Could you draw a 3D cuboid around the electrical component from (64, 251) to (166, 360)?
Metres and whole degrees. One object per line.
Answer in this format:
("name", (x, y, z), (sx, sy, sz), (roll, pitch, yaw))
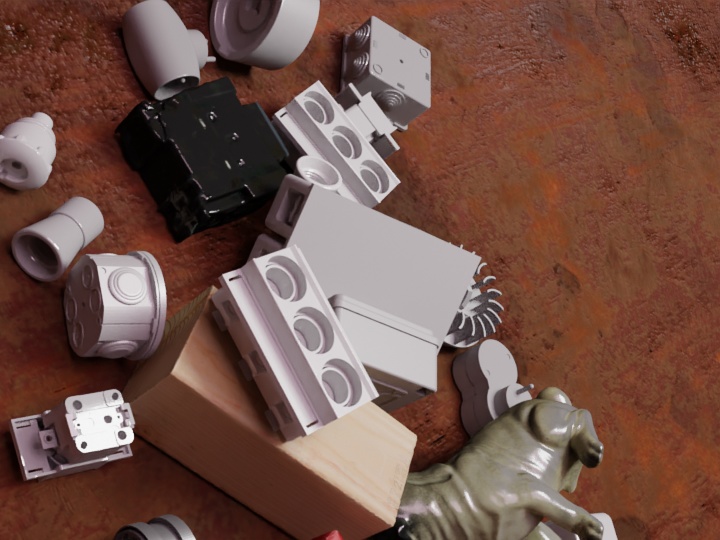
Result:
("electrical component", (-0.177, 0.026, 0.779), (0.051, 0.080, 0.080), (2, 65, -37))

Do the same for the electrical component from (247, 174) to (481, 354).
("electrical component", (0.000, 0.000, 0.932), (0.186, 0.060, 0.105), (22, 94, -33))

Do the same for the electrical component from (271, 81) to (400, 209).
("electrical component", (-0.030, -0.106, 1.009), (0.121, 0.063, 0.078), (51, 42, -7))

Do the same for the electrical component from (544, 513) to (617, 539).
("electrical component", (0.194, 0.282, 0.969), (0.057, 0.078, 0.113), (8, 60, -43))

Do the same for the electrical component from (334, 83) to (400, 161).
("electrical component", (-0.005, -0.138, 1.068), (0.081, 0.042, 0.064), (53, 44, -3))

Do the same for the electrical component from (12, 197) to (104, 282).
("electrical component", (-0.221, -0.026, 0.799), (0.044, 0.044, 0.065), (48, 38, -10))

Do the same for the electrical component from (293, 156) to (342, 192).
("electrical component", (-0.049, -0.064, 0.962), (0.044, 0.065, 0.044), (20, 37, -16))

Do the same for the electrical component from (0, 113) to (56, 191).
("electrical component", (-0.250, -0.094, 0.811), (0.048, 0.048, 0.062), (35, 39, -22))

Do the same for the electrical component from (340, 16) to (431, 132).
("electrical component", (0.029, -0.209, 1.137), (0.100, 0.048, 0.099), (25, 51, -31))

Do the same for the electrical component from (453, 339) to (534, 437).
("electrical component", (0.138, 0.130, 1.013), (0.052, 0.074, 0.138), (11, 59, -39))

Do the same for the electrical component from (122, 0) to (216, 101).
("electrical component", (-0.162, -0.195, 0.954), (0.079, 0.043, 0.077), (-13, 75, -47))

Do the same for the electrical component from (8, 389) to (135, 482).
("electrical component", (-0.189, 0.110, 0.727), (0.081, 0.064, 0.042), (-7, 70, -45))

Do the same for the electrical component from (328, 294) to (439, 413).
("electrical component", (-0.009, 0.077, 0.882), (0.109, 0.109, 0.056), (23, 54, -32))

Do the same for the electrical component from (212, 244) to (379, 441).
("electrical component", (-0.049, 0.053, 0.756), (0.079, 0.063, 0.121), (-22, 81, -49))

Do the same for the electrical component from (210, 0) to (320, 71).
("electrical component", (-0.084, -0.240, 1.011), (0.060, 0.108, 0.108), (14, 56, -44))
